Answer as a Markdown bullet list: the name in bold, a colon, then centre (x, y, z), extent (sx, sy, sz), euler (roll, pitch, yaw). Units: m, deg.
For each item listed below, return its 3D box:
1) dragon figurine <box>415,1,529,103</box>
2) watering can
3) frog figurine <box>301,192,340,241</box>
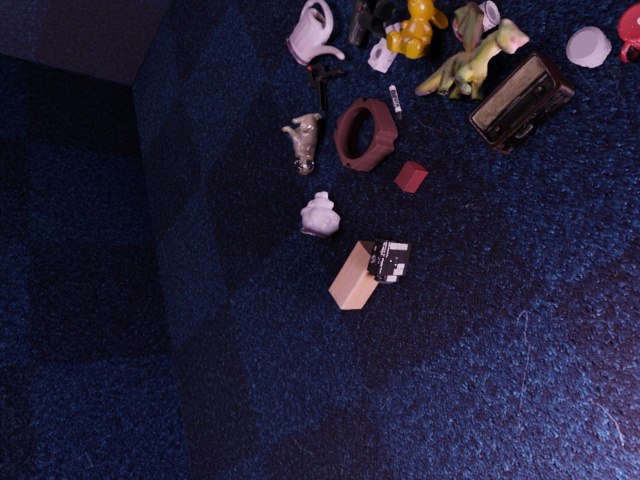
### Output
- **dragon figurine**: centre (0.369, -0.485, 1.334), extent (0.415, 0.122, 0.240), euler (-144, 62, -61)
- **watering can**: centre (-0.020, -0.735, 1.900), extent (0.220, 0.104, 0.354), euler (-42, 54, 41)
- **frog figurine**: centre (0.005, -0.089, 1.769), extent (0.138, 0.122, 0.160), euler (14, 88, 18)
